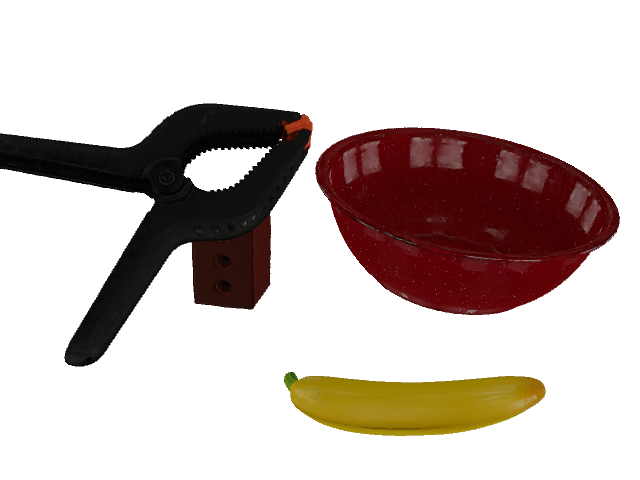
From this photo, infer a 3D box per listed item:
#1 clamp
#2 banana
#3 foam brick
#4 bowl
[{"bbox_3d":[-0.097,-0.021,0.671,0.209,0.164,0.036,-18,-19,-11],"label":"clamp"},{"bbox_3d":[0.060,0.113,0.769,0.198,0.037,0.069,2,28,14],"label":"banana"},{"bbox_3d":[-0.073,0.009,0.877,0.053,0.078,0.051,5,22,14],"label":"foam brick"},{"bbox_3d":[0.074,-0.006,0.577,0.162,0.055,0.162,6,27,-3],"label":"bowl"}]
